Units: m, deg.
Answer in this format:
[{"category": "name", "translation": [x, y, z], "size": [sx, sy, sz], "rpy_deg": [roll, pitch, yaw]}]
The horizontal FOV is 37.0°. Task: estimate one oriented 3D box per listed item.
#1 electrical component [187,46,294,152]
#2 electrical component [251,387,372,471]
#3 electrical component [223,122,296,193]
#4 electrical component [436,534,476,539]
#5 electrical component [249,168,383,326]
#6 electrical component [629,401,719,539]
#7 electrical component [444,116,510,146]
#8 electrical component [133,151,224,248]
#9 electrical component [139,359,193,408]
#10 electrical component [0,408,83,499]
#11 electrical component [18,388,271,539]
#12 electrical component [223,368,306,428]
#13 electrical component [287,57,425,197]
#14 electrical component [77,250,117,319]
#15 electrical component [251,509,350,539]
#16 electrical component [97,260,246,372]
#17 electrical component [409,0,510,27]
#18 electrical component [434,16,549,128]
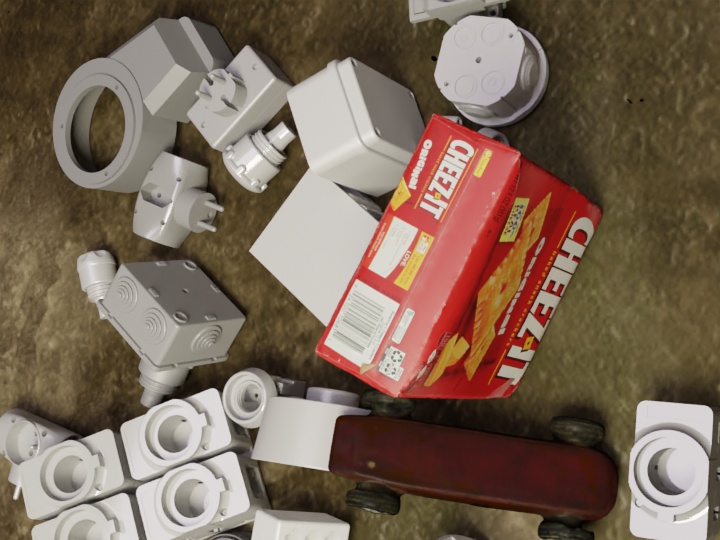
[{"category": "electrical component", "translation": [-0.112, -0.149, 0.922], "size": [0.083, 0.076, 0.047], "rpy_deg": [-45, 65, 15]}, {"category": "electrical component", "translation": [-0.025, 0.122, 0.821], "size": [0.108, 0.108, 0.060], "rpy_deg": [3, 78, 28]}, {"category": "electrical component", "translation": [-0.083, -0.100, 0.918], "size": [0.062, 0.048, 0.048], "rpy_deg": [-41, 66, 9]}, {"category": "electrical component", "translation": [0.079, 0.245, 0.749], "size": [0.108, 0.108, 0.060], "rpy_deg": [42, 108, 26]}, {"category": "electrical component", "translation": [0.000, 0.000, 0.849], "size": [0.150, 0.062, 0.089], "rpy_deg": [43, 103, 26]}, {"category": "electrical component", "translation": [0.213, 0.134, 0.721], "size": [0.050, 0.056, 0.089], "rpy_deg": [2, 83, 28]}, {"category": "electrical component", "translation": [0.082, -0.086, 0.829], "size": [0.055, 0.048, 0.066], "rpy_deg": [7, 86, 36]}, {"category": "electrical component", "translation": [-0.154, -0.056, 0.949], "size": [0.079, 0.043, 0.077], "rpy_deg": [22, 93, 28]}, {"category": "electrical component", "translation": [-0.173, 0.090, 0.938], "size": [0.048, 0.048, 0.062], "rpy_deg": [30, 104, 28]}, {"category": "electrical component", "translation": [-0.301, 0.177, 0.990], "size": [0.077, 0.044, 0.079], "rpy_deg": [16, 90, 28]}, {"category": "electrical component", "translation": [-0.181, 0.181, 0.890], "size": [0.186, 0.060, 0.105], "rpy_deg": [-22, 70, 8]}, {"category": "electrical component", "translation": [-0.080, 0.105, 0.879], "size": [0.066, 0.055, 0.048], "rpy_deg": [8, 86, 28]}, {"category": "electrical component", "translation": [0.004, -0.109, 0.834], "size": [0.057, 0.113, 0.078], "rpy_deg": [-26, 72, 25]}, {"category": "electrical component", "translation": [-0.239, 0.015, 0.988], "size": [0.035, 0.035, 0.061], "rpy_deg": [-20, 76, 24]}, {"category": "electrical component", "translation": [-0.058, 0.214, 0.851], "size": [0.077, 0.066, 0.047], "rpy_deg": [5, 84, 57]}, {"category": "electrical component", "translation": [-0.157, 0.035, 0.907], "size": [0.100, 0.100, 0.048], "rpy_deg": [44, 116, 26]}, {"category": "electrical component", "translation": [0.081, -0.217, 0.838], "size": [0.081, 0.064, 0.042], "rpy_deg": [-7, 80, 27]}, {"category": "electrical component", "translation": [0.100, -0.153, 0.825], "size": [0.080, 0.051, 0.080], "rpy_deg": [-4, 81, 27]}]
